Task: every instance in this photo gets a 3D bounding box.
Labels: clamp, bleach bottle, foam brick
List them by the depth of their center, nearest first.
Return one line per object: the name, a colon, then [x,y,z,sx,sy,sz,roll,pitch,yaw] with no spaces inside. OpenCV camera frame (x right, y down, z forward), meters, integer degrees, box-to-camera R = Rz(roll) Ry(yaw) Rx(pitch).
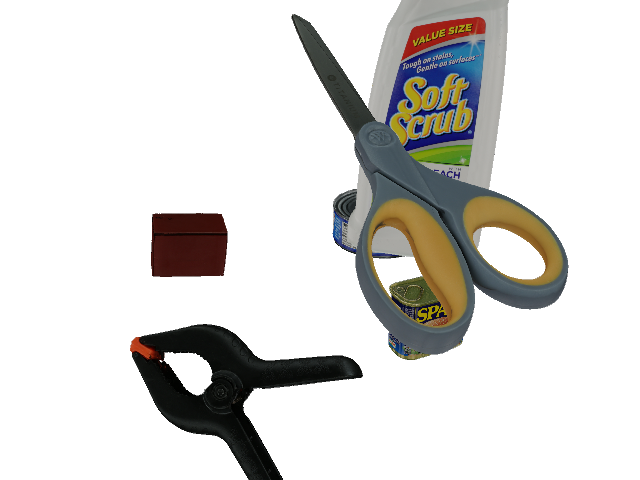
bleach bottle: [0.077,-0.113,0.749,0.102,0.251,0.068,7,25,10]
clamp: [-0.064,0.121,0.767,0.172,0.120,0.039,15,-11,20]
foam brick: [-0.141,0.004,1.135,0.078,0.051,0.053,0,25,-10]

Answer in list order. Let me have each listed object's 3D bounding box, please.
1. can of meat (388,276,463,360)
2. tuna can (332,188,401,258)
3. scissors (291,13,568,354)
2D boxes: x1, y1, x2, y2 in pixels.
can of meat: [0.134,0.094,1.333,0.101,0.084,0.058,-12,30,-26]
tuna can: [0.053,-0.016,0.951,0.086,0.034,0.086,1,25,-1]
scissors: [0.045,-0.036,0.470,0.096,0.202,0.016,0,-41,-11]
